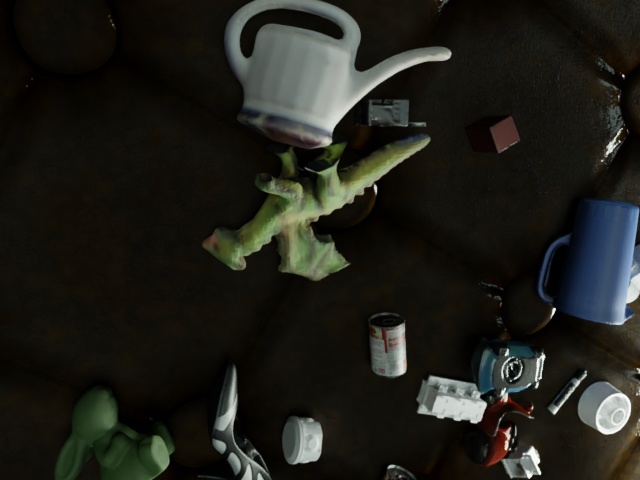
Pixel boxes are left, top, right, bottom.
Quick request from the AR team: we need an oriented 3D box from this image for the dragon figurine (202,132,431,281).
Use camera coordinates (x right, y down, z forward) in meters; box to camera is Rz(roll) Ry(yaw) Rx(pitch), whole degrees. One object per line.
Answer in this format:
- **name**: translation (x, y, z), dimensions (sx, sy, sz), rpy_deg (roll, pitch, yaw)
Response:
- **dragon figurine**: translation (0.003, -0.044, 0.882), dimensions (0.411, 0.124, 0.237), rpy_deg (-10, 121, -14)

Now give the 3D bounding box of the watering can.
- **watering can**: translation (0.010, -0.248, 0.799), dimensions (0.348, 0.104, 0.223), rpy_deg (16, 98, 3)
